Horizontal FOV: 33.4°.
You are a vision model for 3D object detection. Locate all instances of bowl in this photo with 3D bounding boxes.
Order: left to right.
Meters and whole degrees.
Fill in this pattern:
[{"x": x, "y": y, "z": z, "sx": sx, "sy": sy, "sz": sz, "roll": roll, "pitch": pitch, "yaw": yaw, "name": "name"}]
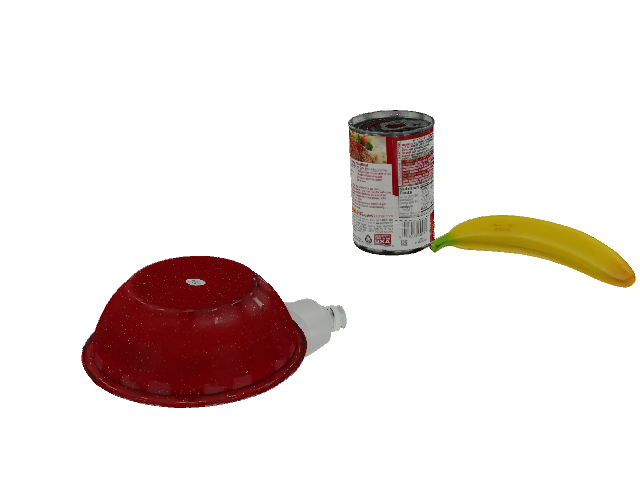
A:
[{"x": -0.090, "y": 0.054, "z": 0.759, "sx": 0.162, "sy": 0.055, "sz": 0.162, "roll": 0, "pitch": 23, "yaw": 0, "name": "bowl"}]

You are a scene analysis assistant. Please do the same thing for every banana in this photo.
[{"x": 0.210, "y": 0.008, "z": 1.039, "sx": 0.198, "sy": 0.037, "sz": 0.069, "roll": 9, "pitch": 47, "yaw": 23, "name": "banana"}]

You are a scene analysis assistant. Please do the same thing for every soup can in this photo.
[{"x": 0.058, "y": -0.047, "z": 0.854, "sx": 0.068, "sy": 0.102, "sz": 0.068, "roll": -3, "pitch": 21, "yaw": 1, "name": "soup can"}]

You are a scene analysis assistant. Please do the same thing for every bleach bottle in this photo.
[{"x": -0.092, "y": 0.107, "z": 1.221, "sx": 0.250, "sy": 0.068, "sz": 0.103, "roll": -10, "pitch": 33, "yaw": -23, "name": "bleach bottle"}]
